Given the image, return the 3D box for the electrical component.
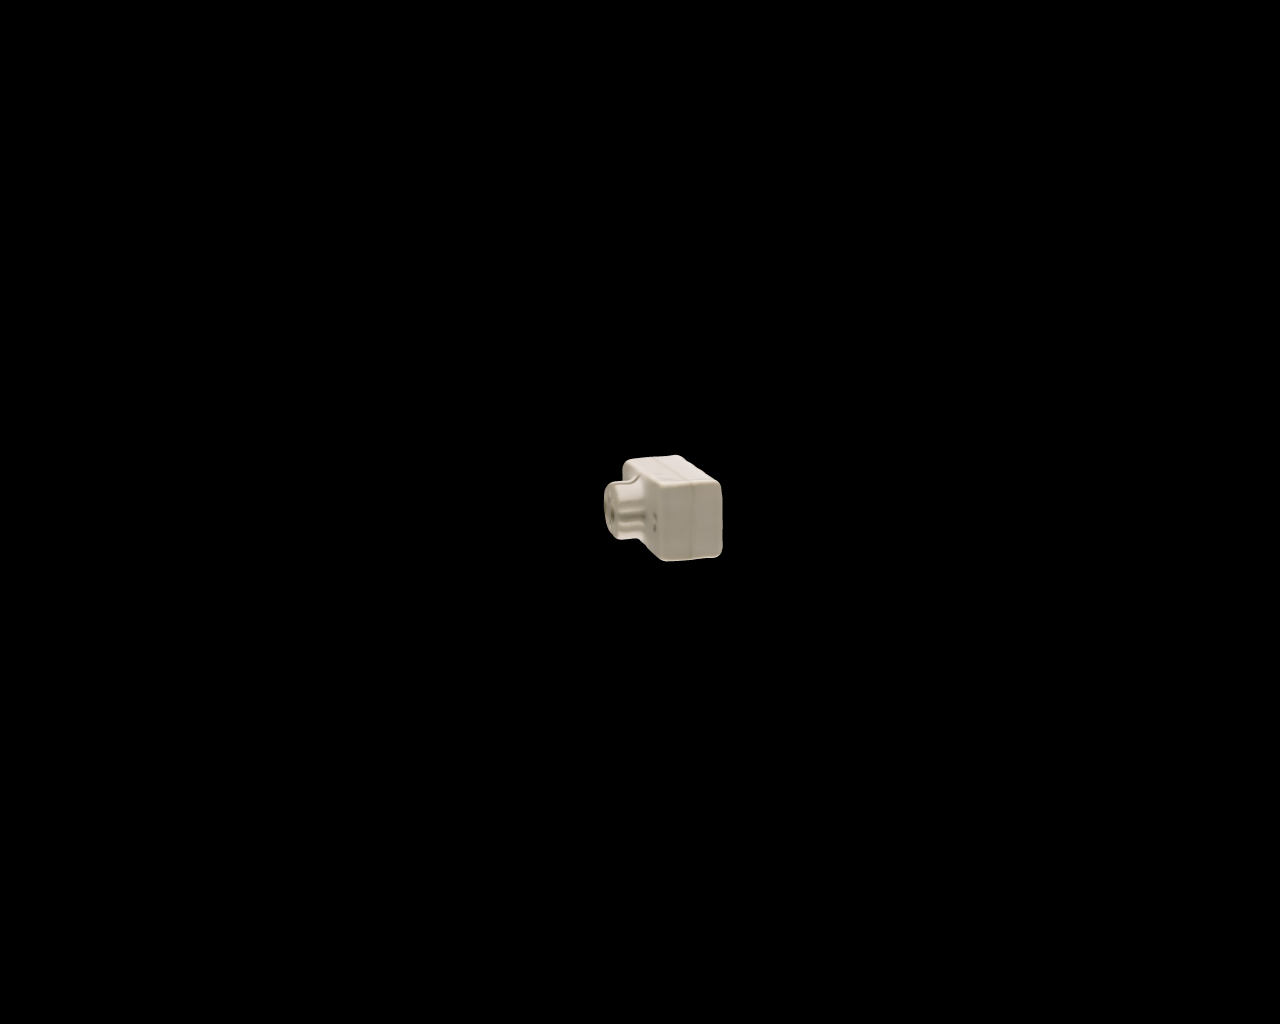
[{"bbox_3d":[0.001,-0.003,0.650,0.076,0.047,0.083,-4,15,-15],"label":"electrical component"}]
